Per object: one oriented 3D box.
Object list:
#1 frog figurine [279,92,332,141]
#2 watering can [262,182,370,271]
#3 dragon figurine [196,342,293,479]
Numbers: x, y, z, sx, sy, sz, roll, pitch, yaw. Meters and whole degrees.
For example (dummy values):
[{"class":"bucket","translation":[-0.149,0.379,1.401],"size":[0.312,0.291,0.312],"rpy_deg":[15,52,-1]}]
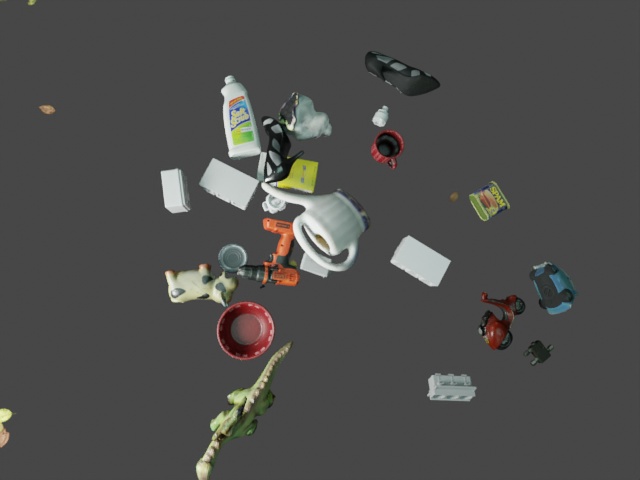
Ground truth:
[{"class":"frog figurine","translation":[-0.042,-0.371,1.584],"size":[0.159,0.121,0.139],"rpy_deg":[11,69,-43]},{"class":"watering can","translation":[0.005,-0.076,1.503],"size":[0.227,0.102,0.348],"rpy_deg":[-37,88,-28]},{"class":"dragon figurine","translation":[-0.195,0.443,1.350],"size":[0.122,0.241,0.413],"rpy_deg":[32,81,2]}]
